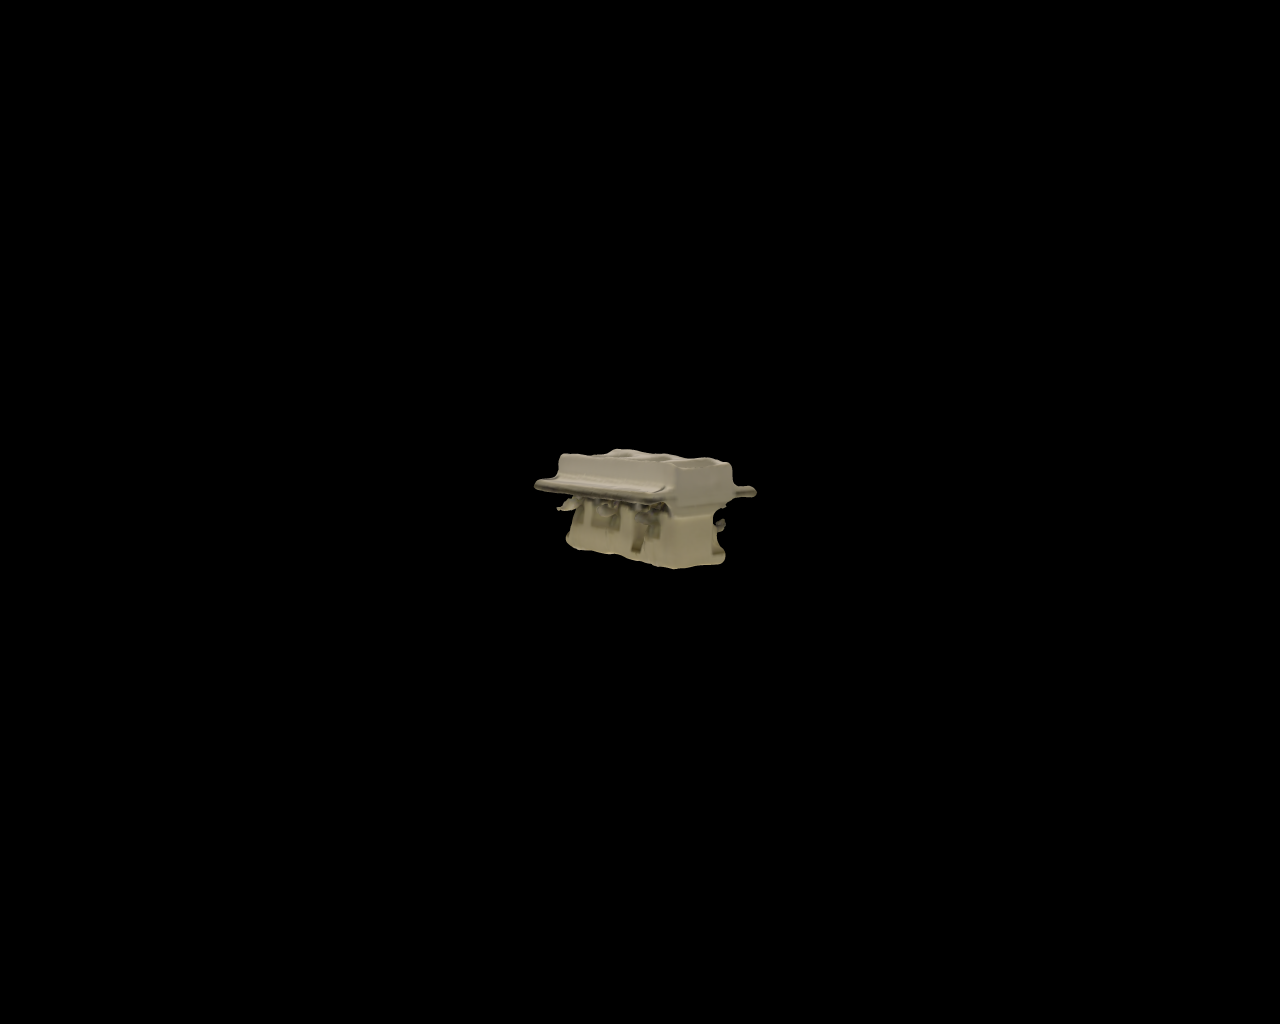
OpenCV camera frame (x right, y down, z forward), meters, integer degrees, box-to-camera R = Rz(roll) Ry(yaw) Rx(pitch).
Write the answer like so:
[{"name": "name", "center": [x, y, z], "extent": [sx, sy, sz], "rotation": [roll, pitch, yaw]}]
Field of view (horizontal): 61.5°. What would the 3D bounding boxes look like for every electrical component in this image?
[{"name": "electrical component", "center": [0.001, -0.003, 0.650], "extent": [0.079, 0.063, 0.121], "rotation": [-5, 9, -35]}]
